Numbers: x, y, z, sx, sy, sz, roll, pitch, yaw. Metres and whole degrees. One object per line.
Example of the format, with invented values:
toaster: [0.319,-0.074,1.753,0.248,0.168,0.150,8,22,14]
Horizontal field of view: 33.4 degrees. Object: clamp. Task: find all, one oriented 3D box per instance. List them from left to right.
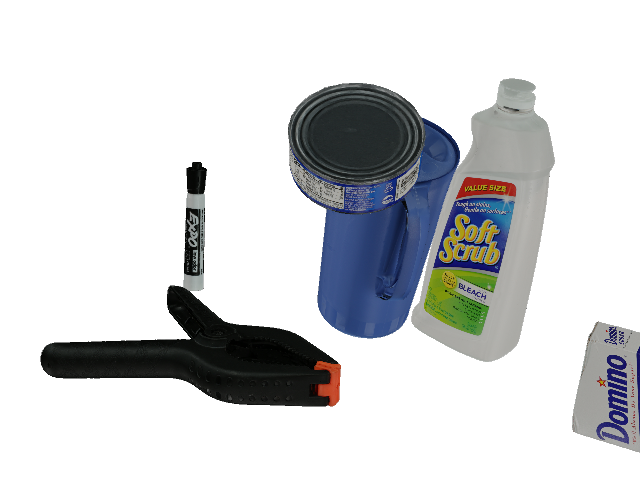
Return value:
clamp: [-0.076,0.080,0.796,0.210,0.036,0.164,9,20,20]

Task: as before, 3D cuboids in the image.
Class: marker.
marker: [-0.117,-0.013,0.993,0.020,0.121,0.020,3,14,-1]

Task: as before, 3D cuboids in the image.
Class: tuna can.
tuna can: [0.022,-0.058,0.675,0.086,0.086,0.034,0,-38,-1]

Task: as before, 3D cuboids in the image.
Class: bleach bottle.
bleach bottle: [0.145,-0.021,0.932,0.103,0.251,0.067,27,36,34]

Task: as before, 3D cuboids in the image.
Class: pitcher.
pitcher: [0.066,-0.004,1.167,0.145,0.243,0.149,26,41,20]

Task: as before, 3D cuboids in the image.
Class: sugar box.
sugar box: [0.299,0.135,0.864,0.176,0.093,0.048,13,25,20]
